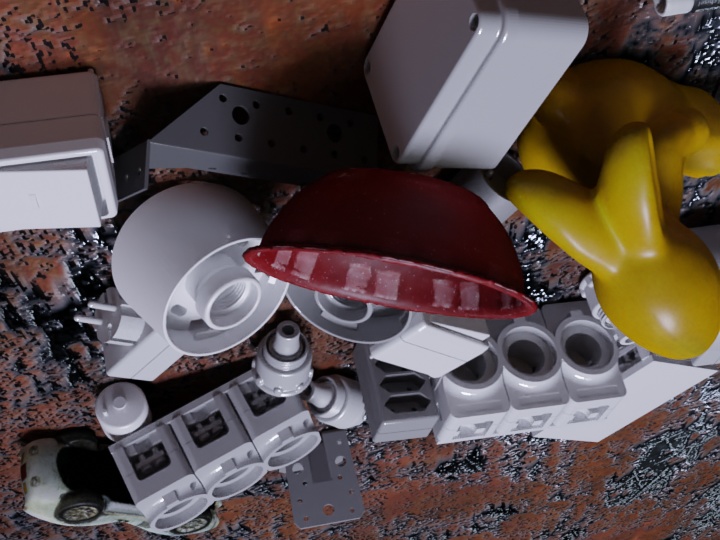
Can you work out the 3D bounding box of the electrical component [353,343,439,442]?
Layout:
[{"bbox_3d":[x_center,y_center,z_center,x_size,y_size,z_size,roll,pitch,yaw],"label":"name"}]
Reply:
[{"bbox_3d":[0.024,0.101,0.876,0.047,0.083,0.075,-4,149,-16],"label":"electrical component"}]

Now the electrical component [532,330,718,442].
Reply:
[{"bbox_3d":[0.228,0.093,0.969,0.089,0.061,0.150,10,142,-35],"label":"electrical component"}]

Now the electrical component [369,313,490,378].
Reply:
[{"bbox_3d":[0.044,0.032,0.790,0.061,0.061,0.096,-33,145,31],"label":"electrical component"}]

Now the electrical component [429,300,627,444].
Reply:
[{"bbox_3d":[0.130,0.080,0.878,0.150,0.089,0.061,-5,149,-14],"label":"electrical component"}]

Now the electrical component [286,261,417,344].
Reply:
[{"bbox_3d":[0.000,0.000,0.706,0.099,0.064,0.099,15,139,13],"label":"electrical component"}]

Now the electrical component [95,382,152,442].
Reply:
[{"bbox_3d":[-0.188,0.121,0.866,0.040,0.040,0.078,-10,151,-7],"label":"electrical component"}]

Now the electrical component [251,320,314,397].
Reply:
[{"bbox_3d":[-0.057,0.063,0.820,0.048,0.048,0.062,-5,142,-14],"label":"electrical component"}]

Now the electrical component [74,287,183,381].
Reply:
[{"bbox_3d":[-0.154,0.033,0.724,0.076,0.047,0.083,13,141,-41],"label":"electrical component"}]

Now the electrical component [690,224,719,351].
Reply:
[{"bbox_3d":[0.265,0.013,0.817,0.064,0.099,0.099,-1,149,-8],"label":"electrical component"}]

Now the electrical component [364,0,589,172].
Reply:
[{"bbox_3d":[0.053,-0.110,0.537,0.057,0.078,0.113,-2,148,-25],"label":"electrical component"}]

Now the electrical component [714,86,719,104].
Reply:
[{"bbox_3d":[0.260,-0.097,0.659,0.062,0.061,0.096,-10,150,-6],"label":"electrical component"}]

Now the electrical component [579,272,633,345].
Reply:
[{"bbox_3d":[0.204,0.028,0.848,0.048,0.062,0.048,-10,150,-6],"label":"electrical component"}]

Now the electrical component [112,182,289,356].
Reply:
[{"bbox_3d":[-0.094,0.002,0.660,0.099,0.064,0.099,-28,143,-24],"label":"electrical component"}]

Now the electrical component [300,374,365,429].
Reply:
[{"bbox_3d":[-0.025,0.109,0.910,0.043,0.043,0.062,-31,144,27],"label":"electrical component"}]

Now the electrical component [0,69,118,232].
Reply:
[{"bbox_3d":[-0.176,-0.056,0.551,0.096,0.061,0.061,-8,150,-9],"label":"electrical component"}]

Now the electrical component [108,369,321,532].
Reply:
[{"bbox_3d":[-0.113,0.146,0.872,0.150,0.061,0.089,-28,155,-9],"label":"electrical component"}]

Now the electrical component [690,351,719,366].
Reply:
[{"bbox_3d":[0.312,0.038,0.906,0.077,0.065,0.047,-6,149,-13],"label":"electrical component"}]

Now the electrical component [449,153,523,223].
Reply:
[{"bbox_3d":[0.069,-0.039,0.698,0.043,0.043,0.081,9,144,-33],"label":"electrical component"}]
